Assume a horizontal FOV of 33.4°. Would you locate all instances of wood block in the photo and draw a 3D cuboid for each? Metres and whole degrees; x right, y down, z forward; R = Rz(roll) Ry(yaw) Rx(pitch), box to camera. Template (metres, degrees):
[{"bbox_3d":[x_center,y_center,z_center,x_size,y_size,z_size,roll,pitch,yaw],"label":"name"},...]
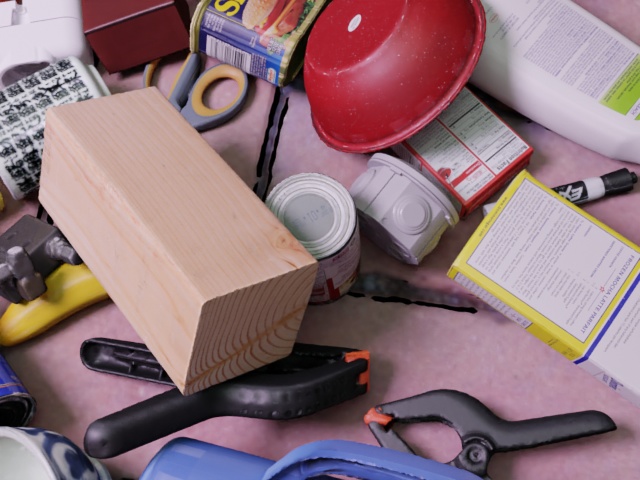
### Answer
[{"bbox_3d":[-0.104,-0.006,0.730,0.090,0.090,0.206,-18,50,-35],"label":"wood block"}]

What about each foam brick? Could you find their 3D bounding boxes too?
[{"bbox_3d":[-0.147,-0.179,0.861,0.078,0.051,0.053,-17,55,7],"label":"foam brick"}]

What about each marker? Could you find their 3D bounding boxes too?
[{"bbox_3d":[0.185,-0.033,0.820,0.121,0.020,0.020,-15,70,-3],"label":"marker"}]

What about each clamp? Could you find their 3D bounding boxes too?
[{"bbox_3d":[0.118,0.145,0.746,0.171,0.039,0.120,29,72,12],"label":"clamp"},{"bbox_3d":[-0.070,0.096,0.749,0.209,0.165,0.036,-5,108,-19],"label":"clamp"}]

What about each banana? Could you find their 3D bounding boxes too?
[{"bbox_3d":[-0.147,0.035,0.800,0.198,0.037,0.069,-7,67,0],"label":"banana"}]

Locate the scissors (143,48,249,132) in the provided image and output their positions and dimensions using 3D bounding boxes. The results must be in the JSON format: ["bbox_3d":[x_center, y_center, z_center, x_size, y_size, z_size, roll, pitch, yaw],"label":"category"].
[{"bbox_3d":[-0.116,-0.073,0.850,0.096,0.016,0.201,8,70,6],"label":"scissors"}]

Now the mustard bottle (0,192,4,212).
[{"bbox_3d":[-0.335,-0.079,0.840,0.096,0.058,0.192,-33,72,-11],"label":"mustard bottle"}]

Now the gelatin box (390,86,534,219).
[{"bbox_3d":[0.109,-0.072,0.833,0.073,0.030,0.089,-39,72,-13],"label":"gelatin box"}]

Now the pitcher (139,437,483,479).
[{"bbox_3d":[0.000,0.202,0.679,0.243,0.145,0.149,16,74,11],"label":"pitcher"}]

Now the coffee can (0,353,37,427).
[{"bbox_3d":[-0.281,0.090,0.750,0.102,0.103,0.140,-37,72,-11],"label":"coffee can"}]

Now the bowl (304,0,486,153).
[{"bbox_3d":[0.042,-0.147,0.805,0.162,0.055,0.162,-25,46,28],"label":"bowl"}]

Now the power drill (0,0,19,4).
[{"bbox_3d":[-0.209,-0.254,0.902,0.187,0.057,0.184,-27,67,-10],"label":"power drill"}]

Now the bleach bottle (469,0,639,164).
[{"bbox_3d":[0.214,-0.111,0.826,0.251,0.068,0.102,37,74,13],"label":"bleach bottle"}]

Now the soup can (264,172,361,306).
[{"bbox_3d":[-0.005,0.001,0.772,0.068,0.102,0.068,-1,70,3],"label":"soup can"}]

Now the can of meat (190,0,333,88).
[{"bbox_3d":[-0.044,-0.179,0.858,0.084,0.057,0.102,25,59,7],"label":"can of meat"}]

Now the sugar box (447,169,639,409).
[{"bbox_3d":[0.191,0.037,0.771,0.176,0.048,0.093,36,80,6],"label":"sugar box"}]
